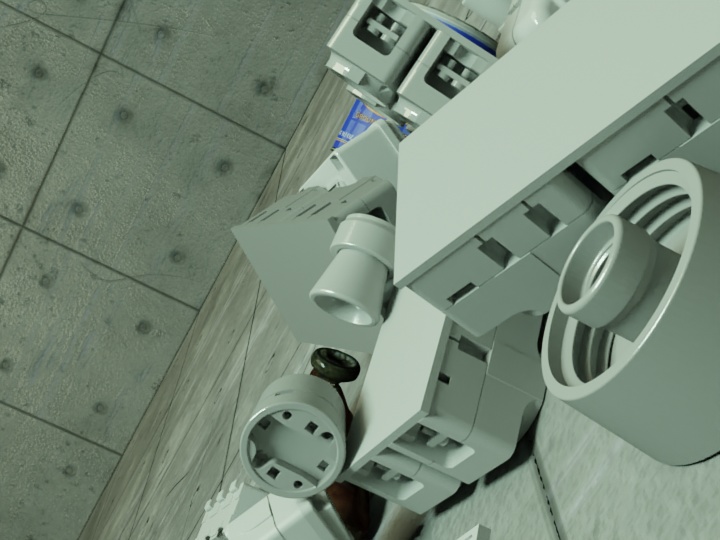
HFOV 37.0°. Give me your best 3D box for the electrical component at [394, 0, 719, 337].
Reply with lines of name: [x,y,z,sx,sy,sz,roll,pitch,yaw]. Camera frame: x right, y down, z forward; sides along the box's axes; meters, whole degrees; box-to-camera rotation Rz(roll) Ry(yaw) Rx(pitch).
electrical component: [0.102,-0.062,0.475,0.186,0.060,0.105,-38,30,32]

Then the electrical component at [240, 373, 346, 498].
electrical component: [-0.034,0.087,0.579,0.055,0.055,0.047,-60,6,16]

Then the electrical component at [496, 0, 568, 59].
electrical component: [0.136,-0.175,0.726,0.059,0.054,0.095,-47,20,56]

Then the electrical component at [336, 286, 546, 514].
electrical component: [0.057,0.030,0.595,0.105,0.060,0.186,-49,18,53]

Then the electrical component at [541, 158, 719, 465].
electrical component: [0.109,0.010,0.398,0.108,0.060,0.108,-60,11,20]

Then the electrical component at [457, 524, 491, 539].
electrical component: [0.025,0.164,0.428,0.121,0.063,0.078,-52,16,47]

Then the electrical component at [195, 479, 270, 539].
electrical component: [-0.091,0.210,0.864,0.121,0.063,0.078,-46,21,59]

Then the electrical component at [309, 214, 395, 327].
electrical component: [0.000,0.000,0.646,0.055,0.045,0.045,-67,11,-19]

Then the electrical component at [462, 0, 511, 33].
electrical component: [0.118,-0.202,0.842,0.044,0.065,0.044,-46,4,4]

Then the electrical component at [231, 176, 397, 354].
electrical component: [-0.012,-0.003,0.774,0.060,0.105,0.186,-35,15,-21]

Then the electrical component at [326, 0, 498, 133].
electrical component: [0.044,-0.133,0.770,0.060,0.105,0.186,-56,-6,4]

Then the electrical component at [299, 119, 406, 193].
electrical component: [0.015,-0.045,0.820,0.056,0.108,0.109,-35,0,-21]

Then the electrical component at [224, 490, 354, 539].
electrical component: [-0.023,0.170,0.596,0.061,0.096,0.062,-36,9,-5]
